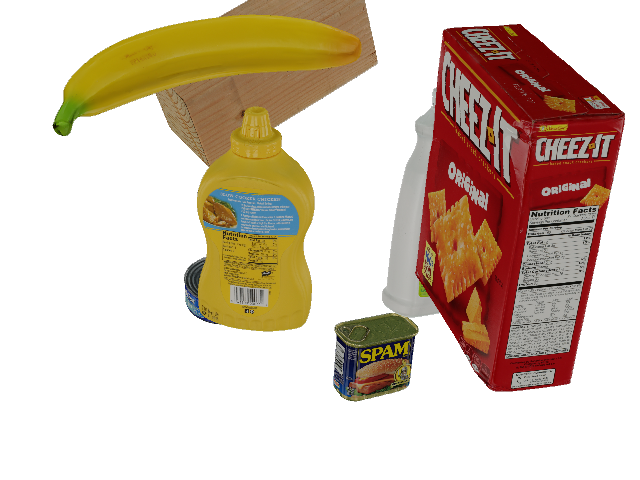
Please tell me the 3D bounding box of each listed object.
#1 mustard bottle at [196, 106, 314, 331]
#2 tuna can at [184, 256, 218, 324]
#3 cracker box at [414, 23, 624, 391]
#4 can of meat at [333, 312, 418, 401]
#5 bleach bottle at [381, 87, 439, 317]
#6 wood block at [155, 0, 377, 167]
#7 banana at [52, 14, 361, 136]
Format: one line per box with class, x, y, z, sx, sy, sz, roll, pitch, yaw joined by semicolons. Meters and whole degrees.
mustard bottle;-0.054;-0.019;0.884;0.096;0.192;0.058;6;29;8
tuna can;-0.107;0.054;1.174;0.086;0.034;0.086;2;36;-2
cracker box;0.131;-0.025;0.763;0.072;0.214;0.164;-6;32;-14
can of meat;0.066;0.145;1.321;0.101;0.084;0.057;-9;28;-25
bleach bottle;0.126;-0.044;1.193;0.102;0.251;0.068;-9;22;-26
wood block;-0.056;-0.176;1.057;0.206;0.091;0.090;-33;49;-14
banana;-0.075;-0.108;0.660;0.197;0.070;0.037;-19;-35;-16
